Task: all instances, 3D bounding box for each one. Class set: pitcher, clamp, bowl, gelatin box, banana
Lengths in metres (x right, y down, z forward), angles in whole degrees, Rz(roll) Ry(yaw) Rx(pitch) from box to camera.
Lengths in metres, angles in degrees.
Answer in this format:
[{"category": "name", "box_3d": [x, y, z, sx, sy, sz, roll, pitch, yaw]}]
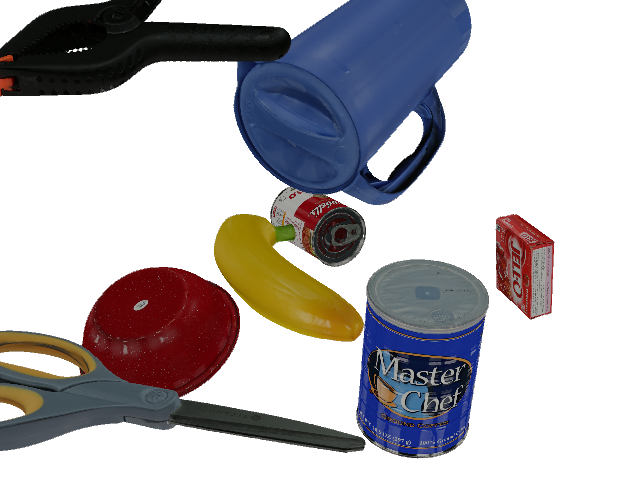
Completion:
[{"category": "pitcher", "box_3d": [0.048, -0.151, 0.989, 0.145, 0.149, 0.242, 15, 43, 32]}, {"category": "clamp", "box_3d": [-0.138, -0.148, 0.783, 0.209, 0.036, 0.165, -31, 51, -31]}, {"category": "bowl", "box_3d": [-0.160, 0.077, 1.001, 0.162, 0.055, 0.162, -10, 43, 9]}, {"category": "gelatin box", "box_3d": [0.214, 0.027, 1.124, 0.030, 0.089, 0.073, -14, 29, -16]}, {"category": "banana", "box_3d": [-0.030, 0.016, 0.683, 0.069, 0.037, 0.198, -5, 20, -12]}]

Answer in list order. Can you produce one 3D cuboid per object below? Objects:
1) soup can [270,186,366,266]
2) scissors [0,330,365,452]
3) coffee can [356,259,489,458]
[{"category": "soup can", "box_3d": [-0.004, -0.018, 1.197, 0.068, 0.068, 0.102, 0, 17, -32]}, {"category": "scissors", "box_3d": [-0.090, 0.081, 0.475, 0.202, 0.016, 0.096, 15, 27, 26]}, {"category": "coffee can", "box_3d": [0.086, 0.102, 0.927, 0.103, 0.140, 0.103, 2, 31, -2]}]
